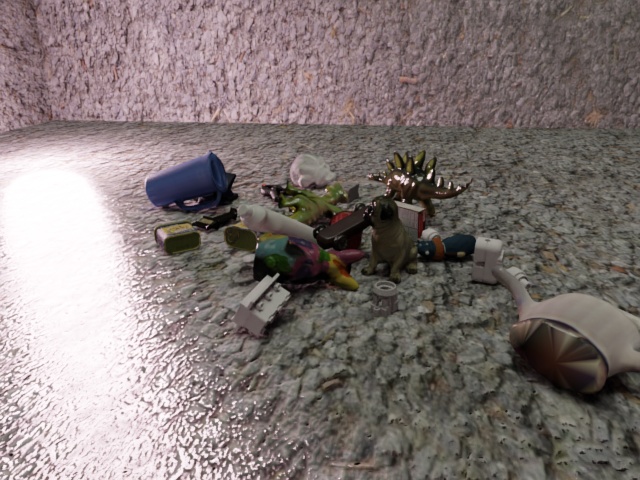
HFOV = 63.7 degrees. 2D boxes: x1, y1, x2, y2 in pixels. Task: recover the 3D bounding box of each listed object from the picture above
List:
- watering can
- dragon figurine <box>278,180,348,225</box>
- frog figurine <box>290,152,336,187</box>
[{"bbox_3d":[0.404,0.142,0.887,0.226,0.102,0.351,-17,29,-37],"label":"watering can"},{"bbox_3d":[0.004,-0.074,1.474,0.243,0.119,0.419,9,30,2],"label":"dragon figurine"},{"bbox_3d":[-0.027,-0.248,1.889,0.161,0.120,0.139,28,66,36],"label":"frog figurine"}]
